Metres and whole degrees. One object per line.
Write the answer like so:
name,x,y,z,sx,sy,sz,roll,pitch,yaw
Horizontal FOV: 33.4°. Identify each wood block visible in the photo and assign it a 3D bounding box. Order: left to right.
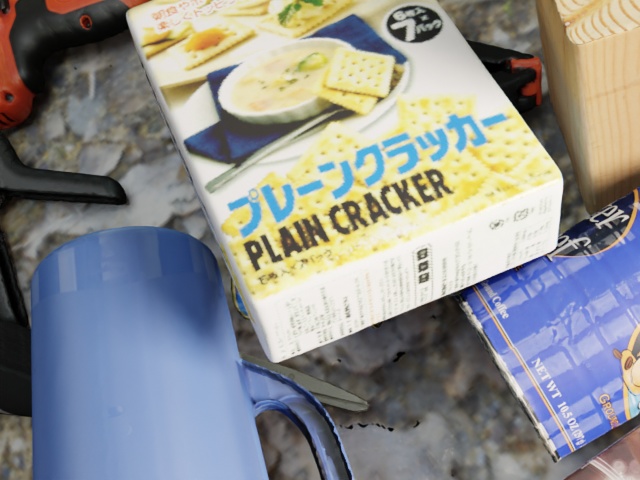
wood block,0.166,-0.098,0.548,0.091,0.206,0.090,-16,67,10

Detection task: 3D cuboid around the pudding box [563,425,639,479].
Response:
pudding box,0.182,0.153,0.542,0.090,0.039,0.113,-36,65,2

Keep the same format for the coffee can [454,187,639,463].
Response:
coffee can,0.156,0.037,0.558,0.140,0.102,0.103,-31,65,4

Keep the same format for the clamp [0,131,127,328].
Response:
clamp,-0.229,-0.021,0.724,0.171,0.039,0.120,27,76,14

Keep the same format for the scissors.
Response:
scissors,-0.075,0.087,0.658,0.202,0.016,0.096,32,84,25

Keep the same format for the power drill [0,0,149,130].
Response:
power drill,-0.189,-0.190,0.774,0.188,0.057,0.184,-24,69,11

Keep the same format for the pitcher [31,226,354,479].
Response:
pitcher,-0.079,0.117,0.563,0.145,0.149,0.243,-34,55,35

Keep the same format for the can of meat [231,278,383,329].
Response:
can of meat,-0.004,0.001,0.646,0.084,0.057,0.102,-1,70,19

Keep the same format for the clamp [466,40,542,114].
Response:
clamp,0.027,-0.085,0.649,0.210,0.036,0.164,3,42,16
